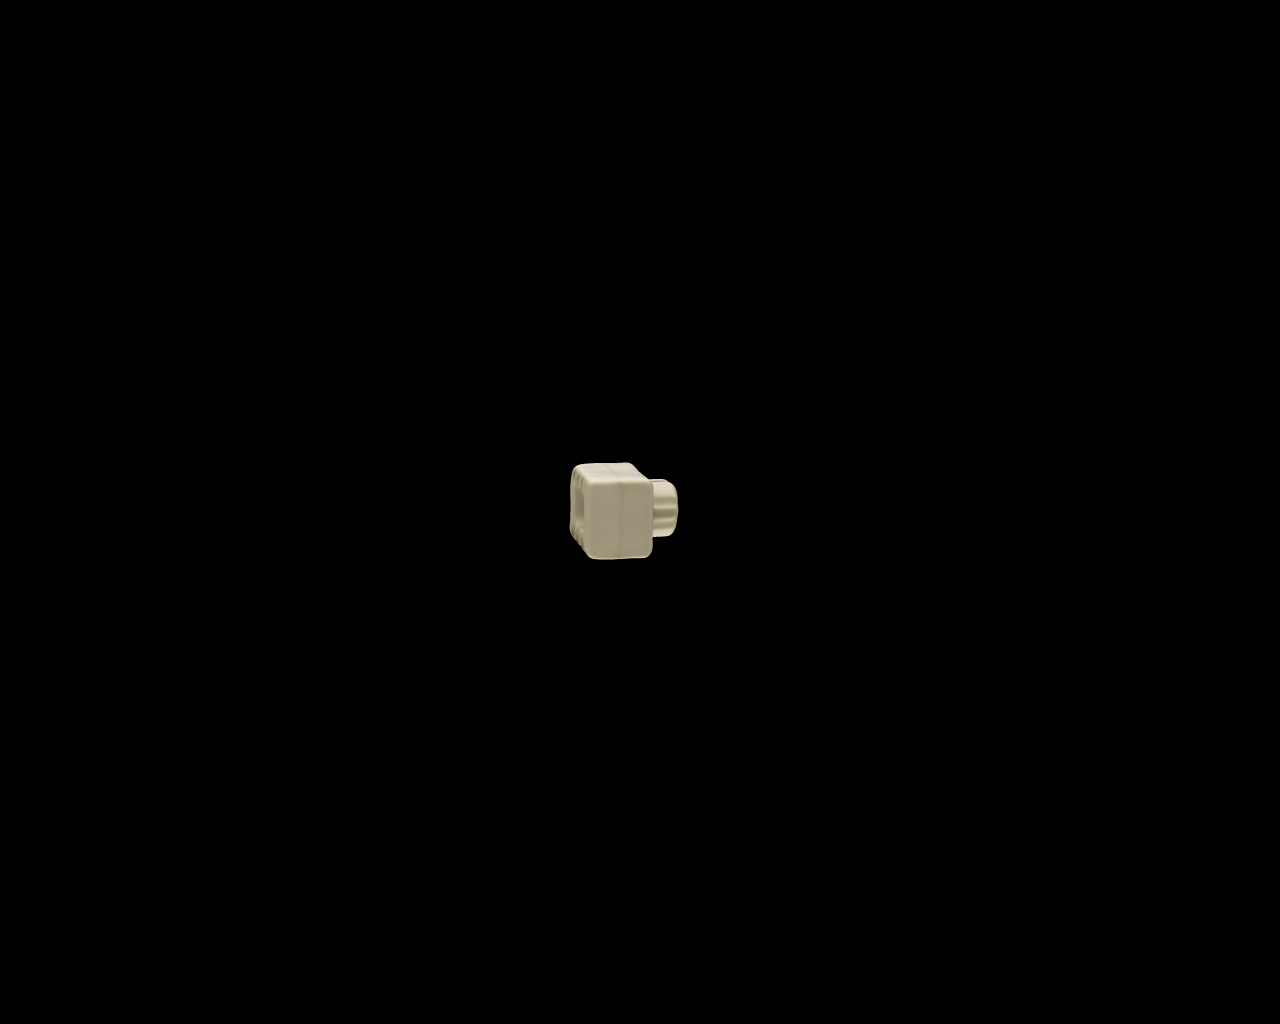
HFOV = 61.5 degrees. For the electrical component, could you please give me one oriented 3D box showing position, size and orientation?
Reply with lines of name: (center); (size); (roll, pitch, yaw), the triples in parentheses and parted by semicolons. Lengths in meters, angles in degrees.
electrical component: (0.001, -0.003, 0.650); (0.077, 0.047, 0.066); (-2, 12, -11)
